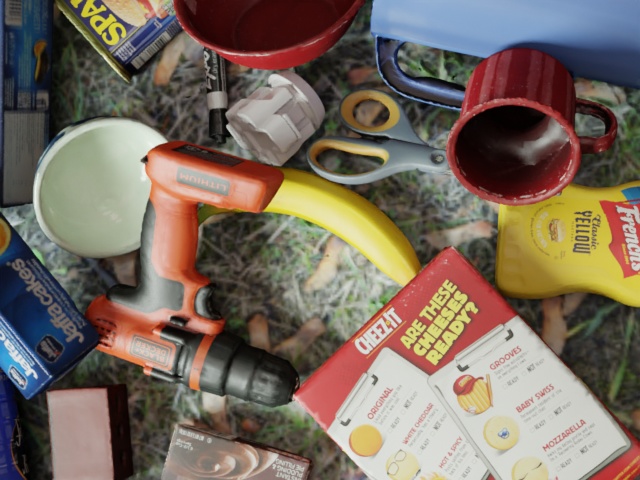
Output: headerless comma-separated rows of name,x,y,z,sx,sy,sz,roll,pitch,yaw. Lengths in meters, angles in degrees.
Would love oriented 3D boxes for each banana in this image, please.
banana,-0.005,-0.018,0.862,0.198,0.037,0.069,15,94,9

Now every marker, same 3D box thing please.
marker,-0.088,-0.140,0.894,0.020,0.020,0.121,-6,84,7

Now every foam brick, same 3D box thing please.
foam brick,-0.184,0.156,0.861,0.051,0.053,0.078,-7,85,7

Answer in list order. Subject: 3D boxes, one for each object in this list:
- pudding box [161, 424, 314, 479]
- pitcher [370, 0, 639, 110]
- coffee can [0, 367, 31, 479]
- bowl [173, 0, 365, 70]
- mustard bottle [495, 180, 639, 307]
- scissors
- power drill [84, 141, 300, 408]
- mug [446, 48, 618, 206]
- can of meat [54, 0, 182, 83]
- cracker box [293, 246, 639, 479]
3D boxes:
pudding box,-0.071,0.203,0.846,0.113,0.039,0.090,15,86,9
pitcher,0.163,-0.182,0.813,0.243,0.149,0.145,16,55,6
coffee can,-0.286,0.172,0.848,0.103,0.102,0.140,-14,82,6
bowl,-0.033,-0.189,0.854,0.162,0.055,0.162,-6,55,8
mustard bottle,0.232,0.002,0.813,0.192,0.058,0.096,4,77,8
scissors,0.089,-0.078,0.839,0.202,0.016,0.096,2,63,16
power drill,-0.086,0.028,0.833,0.184,0.057,0.188,17,105,8
mug,0.154,-0.085,0.769,0.117,0.093,0.081,2,41,14
can of meat,-0.165,-0.198,0.892,0.084,0.057,0.102,-42,80,0
cracker box,0.112,0.135,0.800,0.164,0.072,0.214,-44,87,2
